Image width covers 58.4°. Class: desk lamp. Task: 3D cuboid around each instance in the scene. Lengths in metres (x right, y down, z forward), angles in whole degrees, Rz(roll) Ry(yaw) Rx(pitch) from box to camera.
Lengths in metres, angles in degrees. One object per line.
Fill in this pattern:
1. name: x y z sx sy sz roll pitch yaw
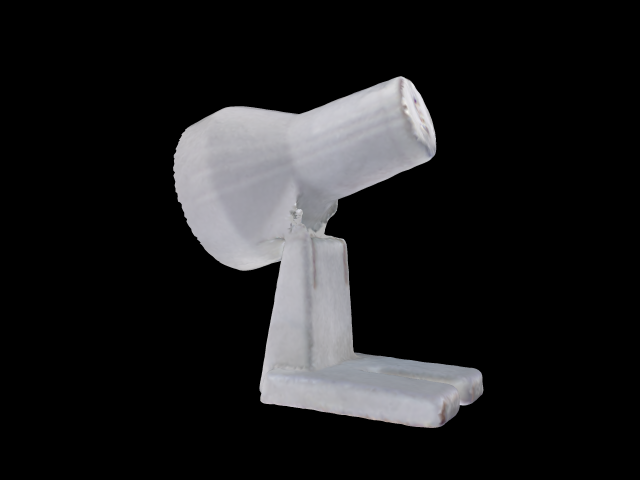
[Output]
1. desk lamp: 0.004 0.001 0.400 0.202 0.213 0.118 0 0 29
